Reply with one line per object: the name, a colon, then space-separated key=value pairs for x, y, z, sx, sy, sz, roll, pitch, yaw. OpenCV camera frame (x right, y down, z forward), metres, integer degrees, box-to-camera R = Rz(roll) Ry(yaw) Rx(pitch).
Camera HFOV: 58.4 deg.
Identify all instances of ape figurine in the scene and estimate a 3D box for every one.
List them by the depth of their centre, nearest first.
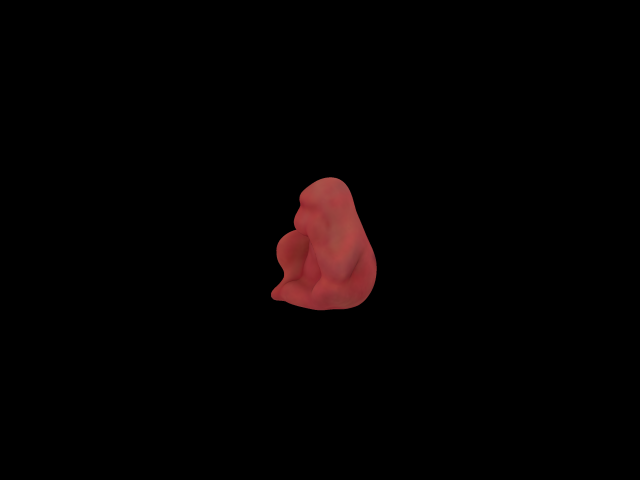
ape figurine: x=0.004 y=0.001 z=0.400 sx=0.076 sy=0.092 sz=0.077 roll=-4 pitch=19 yaw=-11
